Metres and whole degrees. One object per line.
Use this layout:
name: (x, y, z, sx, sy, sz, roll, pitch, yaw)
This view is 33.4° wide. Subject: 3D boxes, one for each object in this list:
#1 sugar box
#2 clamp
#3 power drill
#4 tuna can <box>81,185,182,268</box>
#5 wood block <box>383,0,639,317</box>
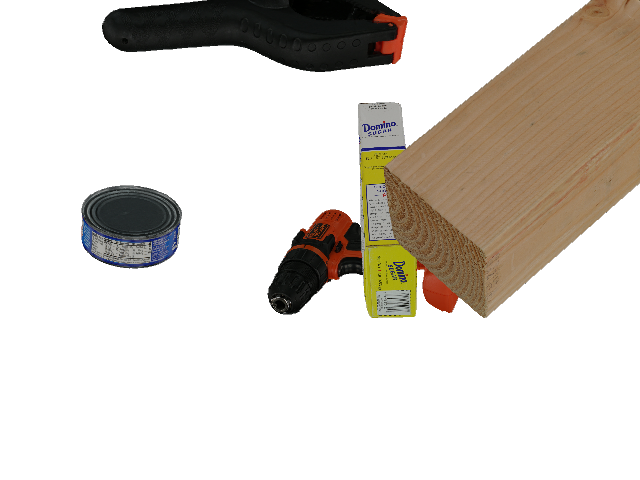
sugar box: (0.057, -0.029, 0.917, 0.048, 0.176, 0.093, -1, -42, 3)
clamp: (-0.039, -0.131, 0.627, 0.171, 0.120, 0.039, 18, -39, 15)
power drill: (0.053, 0.028, 1.115, 0.188, 0.057, 0.184, 7, 32, 18)
tuna can: (-0.164, -0.012, 0.928, 0.086, 0.034, 0.086, 7, 32, -5)
wood block: (0.149, -0.059, 0.697, 0.091, 0.206, 0.090, 43, -17, 29)
